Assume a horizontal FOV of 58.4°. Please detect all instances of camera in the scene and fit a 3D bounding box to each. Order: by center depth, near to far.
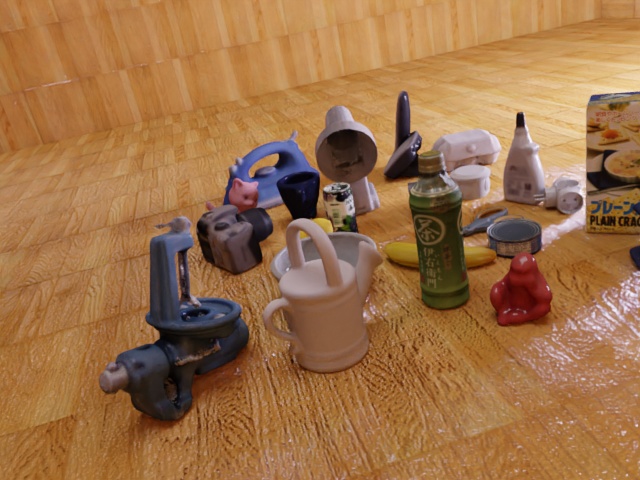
[{"bbox_3d":[-0.153,-0.018,1.092,0.137,0.101,0.142,-26,28,-30],"label":"camera"}]

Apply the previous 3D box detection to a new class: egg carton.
[{"bbox_3d":[0.341,-0.211,1.343,0.150,0.069,0.107,-11,24,0],"label":"egg carton"}]

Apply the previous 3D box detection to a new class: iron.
[{"bbox_3d":[-0.134,-0.156,1.340,0.259,0.142,0.118,-26,28,-30],"label":"iron"}]

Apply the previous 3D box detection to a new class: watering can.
[{"bbox_3d":[0.004,0.059,0.735,0.100,0.194,0.173,7,30,35],"label":"watering can"}]

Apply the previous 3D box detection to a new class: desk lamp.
[{"bbox_3d":[0.054,-0.158,1.172,0.118,0.214,0.203,-11,24,2],"label":"desk lamp"}]

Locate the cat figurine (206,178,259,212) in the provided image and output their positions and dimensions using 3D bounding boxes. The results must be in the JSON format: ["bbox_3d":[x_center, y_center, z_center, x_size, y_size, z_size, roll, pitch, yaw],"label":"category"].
[{"bbox_3d":[-0.178,-0.074,1.207,0.128,0.118,0.067,-19,25,-17],"label":"cat figurine"}]

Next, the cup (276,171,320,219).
[{"bbox_3d":[-0.037,-0.082,1.190,0.091,0.095,0.117,-12,24,-2],"label":"cup"}]

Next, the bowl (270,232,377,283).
[{"bbox_3d":[0.011,0.053,0.892,0.167,0.075,0.167,-9,24,4],"label":"bowl"}]

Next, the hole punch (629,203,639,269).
[{"bbox_3d":[0.490,-0.004,0.788,0.101,0.091,0.108,-6,24,12],"label":"hole punch"}]

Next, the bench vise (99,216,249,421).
[{"bbox_3d":[-0.175,0.095,0.700,0.121,0.220,0.207,-3,25,19],"label":"bench vise"}]

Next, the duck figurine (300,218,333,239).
[{"bbox_3d":[0.009,0.004,0.990,0.104,0.086,0.077,-6,24,13],"label":"duck figurine"}]

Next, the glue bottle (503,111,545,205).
[{"bbox_3d":[0.378,-0.154,1.069,0.037,0.173,0.077,-27,28,-31],"label":"glue bottle"}]

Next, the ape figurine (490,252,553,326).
[{"bbox_3d":[0.263,0.059,0.745,0.076,0.092,0.077,-30,30,-35],"label":"ape figurine"}]

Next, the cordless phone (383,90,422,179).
[{"bbox_3d":[0.190,-0.249,1.349,0.094,0.185,0.147,-5,25,15],"label":"cordless phone"}]
